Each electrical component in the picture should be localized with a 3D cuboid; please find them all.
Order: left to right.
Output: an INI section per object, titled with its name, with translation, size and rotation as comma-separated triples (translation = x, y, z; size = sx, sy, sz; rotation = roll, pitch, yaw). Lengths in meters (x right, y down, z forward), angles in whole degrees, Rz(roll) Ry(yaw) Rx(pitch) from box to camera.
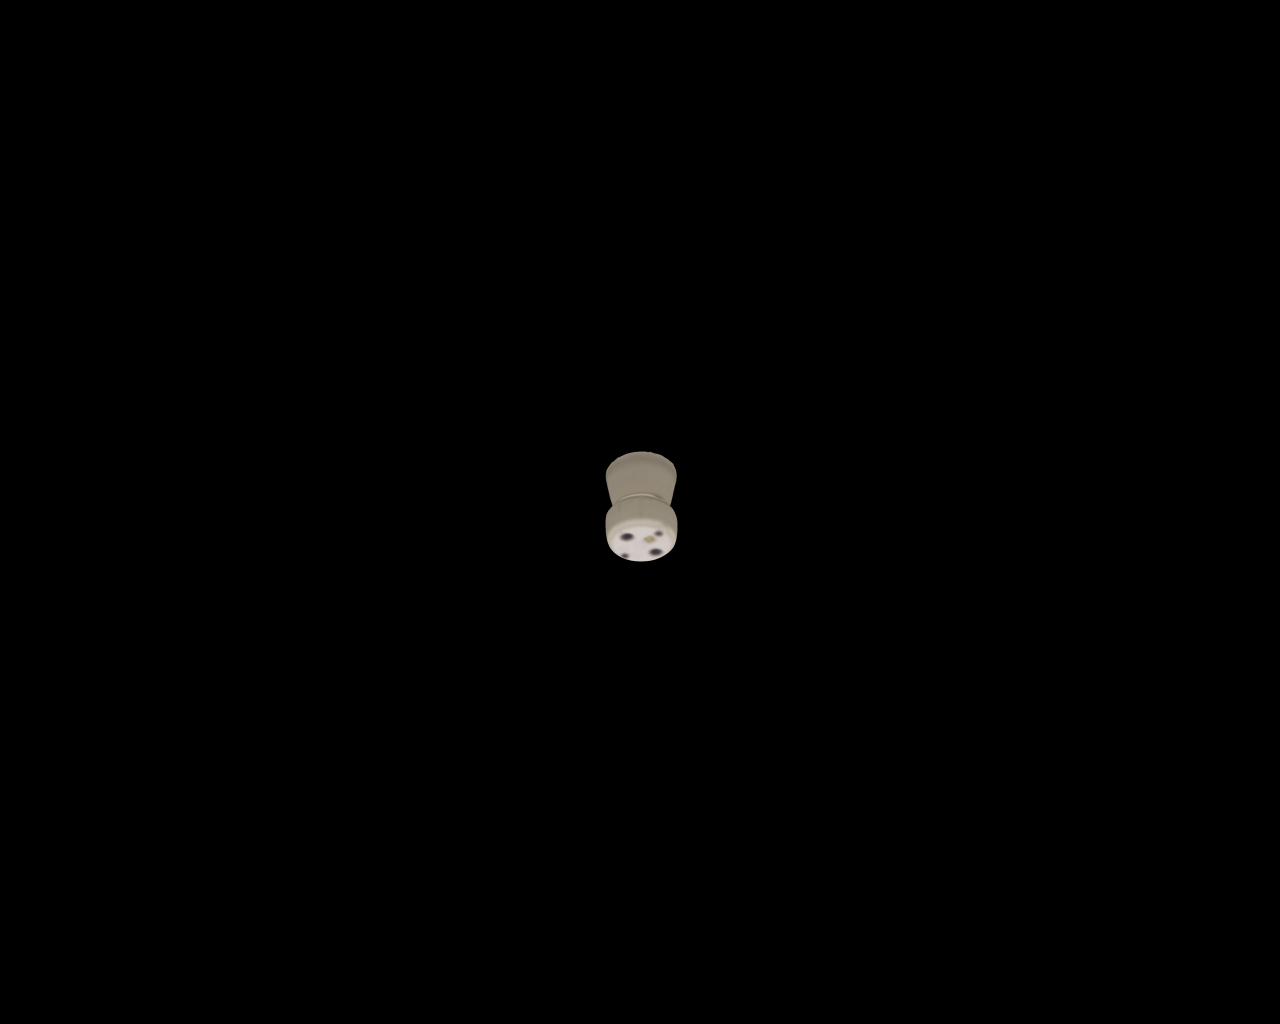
[electrical component]
translation = 0.001, -0.003, 0.650
size = 0.045, 0.055, 0.044
rotation = 0, -37, 0
